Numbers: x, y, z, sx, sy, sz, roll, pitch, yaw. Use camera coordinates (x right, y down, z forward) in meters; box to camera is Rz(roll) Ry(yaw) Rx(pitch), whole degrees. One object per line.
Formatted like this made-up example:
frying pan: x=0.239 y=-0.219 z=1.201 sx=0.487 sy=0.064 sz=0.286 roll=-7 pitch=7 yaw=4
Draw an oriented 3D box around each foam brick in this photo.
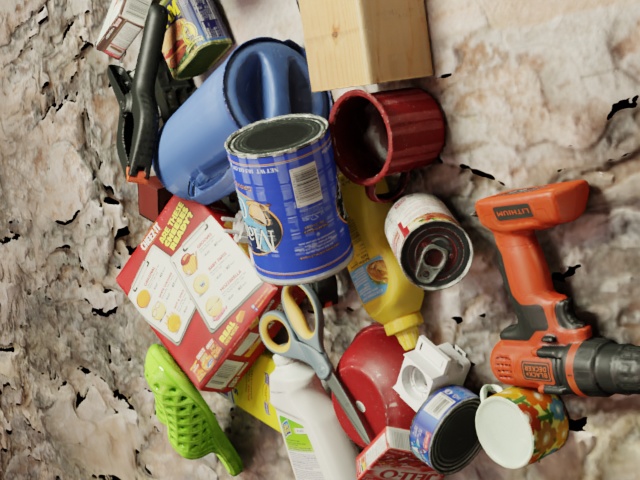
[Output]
foam brick: x=-0.193 y=-0.057 z=1.397 sx=0.051 sy=0.078 sz=0.053 roll=25 pitch=122 yaw=45

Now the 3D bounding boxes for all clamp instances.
clamp: x=-0.008 y=0.001 z=1.178 sx=0.120 sy=0.039 sz=0.171 roll=-114 pitch=6 yaw=-76
clamp: x=-0.218 y=-0.170 z=1.290 sx=0.165 sy=0.036 sz=0.210 roll=-44 pitch=46 yaw=49

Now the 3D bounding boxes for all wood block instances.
wood block: x=0.036 y=-0.253 z=1.029 sx=0.091 sy=0.090 sz=0.206 roll=2 pitch=103 yaw=51

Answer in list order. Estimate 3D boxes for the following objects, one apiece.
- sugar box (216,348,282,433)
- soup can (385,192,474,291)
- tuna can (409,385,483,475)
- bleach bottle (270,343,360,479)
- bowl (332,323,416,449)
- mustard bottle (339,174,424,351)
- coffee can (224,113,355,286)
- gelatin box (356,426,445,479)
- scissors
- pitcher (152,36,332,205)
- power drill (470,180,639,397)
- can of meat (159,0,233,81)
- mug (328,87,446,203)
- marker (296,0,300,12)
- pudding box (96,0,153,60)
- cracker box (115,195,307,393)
sugar box: x=-0.079 y=0.172 z=1.351 sx=0.177 sy=0.048 sz=0.093 roll=19 pitch=113 yaw=46
soup can: x=0.101 y=-0.001 z=1.010 sx=0.102 sy=0.068 sz=0.068 roll=-106 pitch=15 yaw=-71
tuna can: x=0.129 y=0.187 z=1.057 sx=0.034 sy=0.085 sz=0.086 roll=30 pitch=124 yaw=45
bleach bottle: x=0.003 y=0.239 z=1.227 sx=0.103 sy=0.067 sz=0.251 roll=-12 pitch=98 yaw=52
bowl: x=0.062 y=0.175 z=1.165 sx=0.162 sy=0.055 sz=0.162 roll=21 pitch=117 yaw=47
mustard bottle: x=0.062 y=0.023 z=1.110 sx=0.096 sy=0.058 sz=0.191 roll=-35 pitch=73 yaw=61
coffee can: x=-0.028 y=-0.040 z=1.048 sx=0.103 sy=0.102 sz=0.140 roll=19 pitch=130 yaw=48
gelatin box: x=0.093 y=0.231 z=1.117 sx=0.073 sy=0.089 sz=0.030 roll=125 pitch=151 yaw=-43
scissors: x=-0.011 y=0.143 z=1.173 sx=0.096 sy=0.016 sz=0.202 roll=-29 pitch=71 yaw=33
pitcher: x=-0.105 y=-0.117 z=1.216 sx=0.243 sy=0.149 sz=0.145 roll=-26 pitch=84 yaw=56
power drill: x=0.210 y=0.045 z=0.930 sx=0.185 sy=0.057 sz=0.187 roll=-5 pitch=98 yaw=53
can of meat: x=-0.159 y=-0.254 z=1.306 sx=0.102 sy=0.057 sz=0.084 roll=-33 pitch=78 yaw=52
mug: x=0.068 y=-0.094 z=1.046 sx=0.093 sy=0.081 sz=0.117 roll=18 pitch=115 yaw=48
marker: x=-0.027 y=-0.288 z=1.156 sx=0.020 sy=0.020 sz=0.121 roll=-27 pitch=79 yaw=52
pudding box: x=-0.245 y=-0.302 z=1.374 sx=0.090 sy=0.039 sz=0.113 roll=-35 pitch=36 yaw=53
cracker box: x=-0.139 y=0.059 z=1.324 sx=0.164 sy=0.072 sz=0.214 roll=-53 pitch=56 yaw=14
